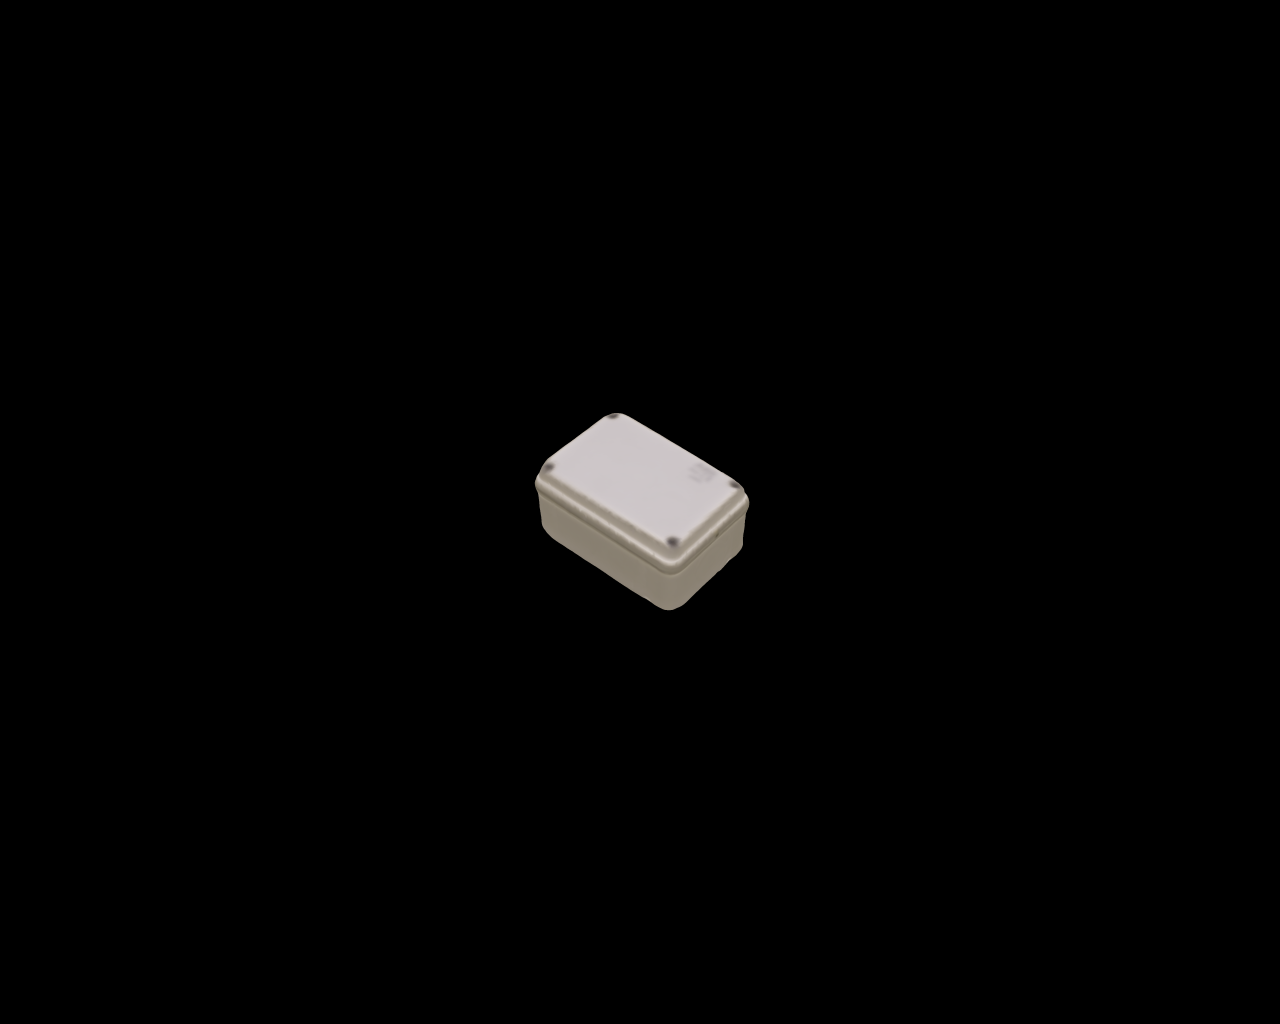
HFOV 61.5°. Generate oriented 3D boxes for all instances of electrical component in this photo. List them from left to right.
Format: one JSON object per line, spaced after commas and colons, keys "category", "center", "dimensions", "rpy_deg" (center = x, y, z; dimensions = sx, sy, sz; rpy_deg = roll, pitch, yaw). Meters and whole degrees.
{"category": "electrical component", "center": [0.001, -0.003, 0.650], "dimensions": [0.113, 0.057, 0.078], "rpy_deg": [32, 55, 27]}
